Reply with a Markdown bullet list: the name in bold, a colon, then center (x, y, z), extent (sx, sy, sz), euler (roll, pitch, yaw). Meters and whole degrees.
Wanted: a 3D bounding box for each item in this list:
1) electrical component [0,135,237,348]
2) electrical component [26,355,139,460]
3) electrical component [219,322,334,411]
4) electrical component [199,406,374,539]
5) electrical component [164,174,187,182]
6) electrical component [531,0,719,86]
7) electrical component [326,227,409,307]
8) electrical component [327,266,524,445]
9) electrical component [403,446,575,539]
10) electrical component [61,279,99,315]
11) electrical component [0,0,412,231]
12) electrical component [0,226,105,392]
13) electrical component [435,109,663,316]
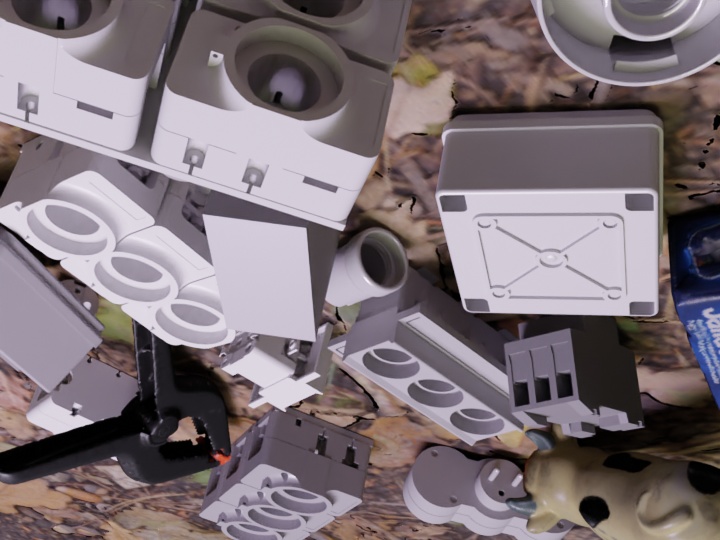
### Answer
- **electrical component**: center (-0.126, -0.019, 0.637), extent (0.089, 0.061, 0.150), euler (-16, 137, 35)
- **electrical component**: center (-0.211, 0.110, 0.857), extent (0.089, 0.050, 0.056), euler (31, 140, -26)
- **electrical component**: center (-0.059, 0.061, 0.749), extent (0.064, 0.042, 0.081), euler (33, 139, -26)
- **electrical component**: center (-0.065, 0.180, 0.903), extent (0.089, 0.061, 0.150), euler (24, 144, -17)
- **electrical component**: center (-0.109, -0.087, 0.550), extent (0.079, 0.043, 0.077), euler (5, 145, 9)
- **electrical component**: center (0.113, -0.125, 0.434), extent (0.099, 0.064, 0.099), euler (1, 134, 1)
- **electrical component**: center (0.000, 0.000, 0.647), extent (0.040, 0.040, 0.046), euler (32, 145, -26)
- **electrical component**: center (0.052, 0.054, 0.687), extent (0.121, 0.063, 0.079), euler (36, 139, -31)
- **electrical component**: center (0.108, 0.173, 0.850), extent (0.138, 0.052, 0.073), euler (14, 145, -2)
- **electrical component**: center (-0.208, 0.033, 0.757), extent (0.040, 0.040, 0.046), euler (25, 138, -18)
- **electrical component**: center (-0.078, -0.102, 0.465), extent (0.186, 0.105, 0.060), euler (17, 145, -8)
- **electrical component**: center (-0.231, 0.010, 0.673), extent (0.109, 0.056, 0.108), euler (29, 161, 39)
- **electrical component**: center (0.102, -0.027, 0.562), extent (0.109, 0.056, 0.108), euler (1, 144, 16)
